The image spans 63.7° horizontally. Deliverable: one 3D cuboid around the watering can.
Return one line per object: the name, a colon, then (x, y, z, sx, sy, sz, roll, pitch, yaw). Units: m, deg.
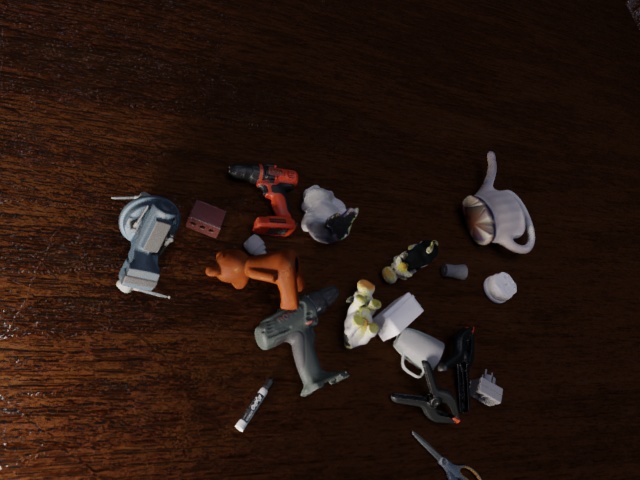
watering can: (0.525, -0.112, 1.564, 0.225, 0.102, 0.353, -9, 68, -28)

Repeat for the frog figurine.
frog figurine: (0.004, -0.066, 1.314, 0.139, 0.120, 0.161, -35, 46, -27)
